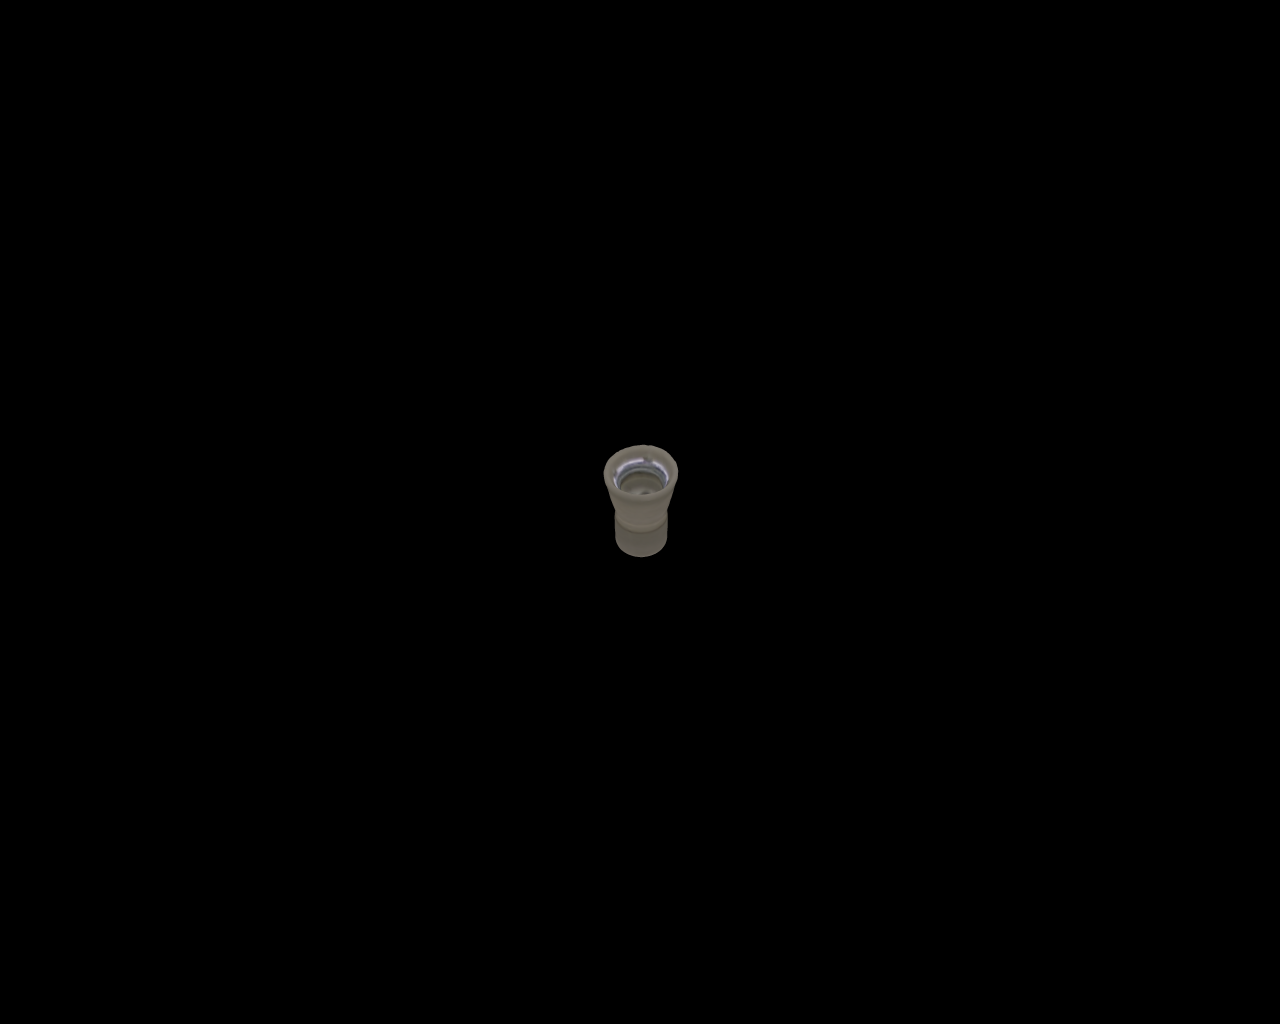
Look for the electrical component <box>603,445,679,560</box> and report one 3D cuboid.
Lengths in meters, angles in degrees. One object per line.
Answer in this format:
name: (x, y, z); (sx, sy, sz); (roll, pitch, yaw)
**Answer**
electrical component: (0.001, -0.003, 0.650); (0.044, 0.044, 0.065); (0, -43, 0)
